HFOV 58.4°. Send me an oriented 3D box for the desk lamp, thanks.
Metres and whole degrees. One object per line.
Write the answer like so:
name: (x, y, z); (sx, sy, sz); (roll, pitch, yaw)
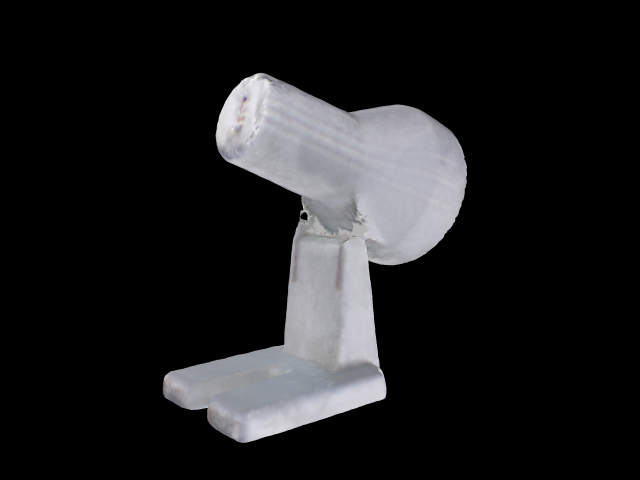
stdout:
desk lamp: (0.004, 0.001, 0.400); (0.204, 0.213, 0.117); (-4, 6, -43)
